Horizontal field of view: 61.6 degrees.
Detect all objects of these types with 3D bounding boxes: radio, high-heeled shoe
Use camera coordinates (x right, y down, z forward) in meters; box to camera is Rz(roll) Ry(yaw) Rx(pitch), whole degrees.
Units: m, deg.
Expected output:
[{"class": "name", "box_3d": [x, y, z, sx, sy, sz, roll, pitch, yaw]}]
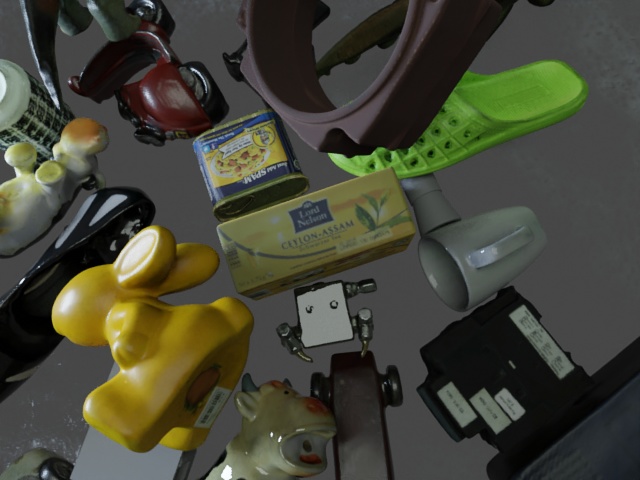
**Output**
[{"class": "radio", "box_3d": [0.280, 0.191, 0.475, 0.229, 0.073, 0.131, -37, 80, -3]}, {"class": "high-heeled shoe", "box_3d": [-0.240, 0.058, 0.499, 0.145, 0.086, 0.249, -6, 57, 35]}]

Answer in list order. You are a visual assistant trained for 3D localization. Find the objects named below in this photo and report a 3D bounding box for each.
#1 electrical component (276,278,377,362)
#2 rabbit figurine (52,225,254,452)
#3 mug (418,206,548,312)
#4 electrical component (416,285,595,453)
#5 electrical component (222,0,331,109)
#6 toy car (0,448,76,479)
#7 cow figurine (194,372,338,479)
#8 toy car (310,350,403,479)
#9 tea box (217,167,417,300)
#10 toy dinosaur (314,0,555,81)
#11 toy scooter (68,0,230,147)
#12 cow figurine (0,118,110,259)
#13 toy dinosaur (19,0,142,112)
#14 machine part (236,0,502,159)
[{"class": "electrical component", "box_3d": [0.008, 0.078, 0.526, 0.102, 0.045, 0.078, -5, 79, 2]}, {"class": "rabbit figurine", "box_3d": [-0.149, 0.068, 0.440, 0.173, 0.121, 0.162, 23, 87, 27]}, {"class": "mug", "box_3d": [0.161, 0.006, 0.506, 0.107, 0.109, 0.081, -27, 78, -16]}, {"class": "electrical component", "box_3d": [0.160, 0.124, 0.503, 0.134, 0.058, 0.115, -34, 76, -3]}, {"class": "electrical component", "box_3d": [-0.040, -0.210, 0.587, 0.075, 0.047, 0.119, 40, 83, 10]}, {"class": "toy car", "box_3d": [-0.216, 0.278, 0.493, 0.202, 0.056, 0.073, 38, 77, 9]}, {"class": "cow figurine", "box_3d": [-0.058, 0.204, 0.464, 0.195, 0.085, 0.127, -47, 51, 19]}, {"class": "toy car", "box_3d": [0.040, 0.202, 0.487, 0.089, 0.053, 0.202, -9, 62, 6]}, {"class": "tea box", "box_3d": [-0.001, -0.002, 0.516, 0.170, 0.098, 0.068, -19, 79, -2]}, {"class": "toy dinosaur", "box_3d": [0.170, -0.270, 0.510, 0.472, 0.198, 0.105, -25, 77, 6]}, {"class": "toy scooter", "box_3d": [-0.190, -0.166, 0.574, 0.135, 0.075, 0.184, -33, 75, -5]}, {"class": "cow figurine", "box_3d": [-0.282, -0.050, 0.553, 0.068, 0.098, 0.167, 39, 66, 19]}, {"class": "toy dinosaur", "box_3d": [-0.251, -0.318, 0.521, 0.131, 0.192, 0.405, -20, 49, 10]}, {"class": "machine part", "box_3d": [0.027, -0.187, 0.452, 0.201, 0.087, 0.201, 50, 123, 27]}]
